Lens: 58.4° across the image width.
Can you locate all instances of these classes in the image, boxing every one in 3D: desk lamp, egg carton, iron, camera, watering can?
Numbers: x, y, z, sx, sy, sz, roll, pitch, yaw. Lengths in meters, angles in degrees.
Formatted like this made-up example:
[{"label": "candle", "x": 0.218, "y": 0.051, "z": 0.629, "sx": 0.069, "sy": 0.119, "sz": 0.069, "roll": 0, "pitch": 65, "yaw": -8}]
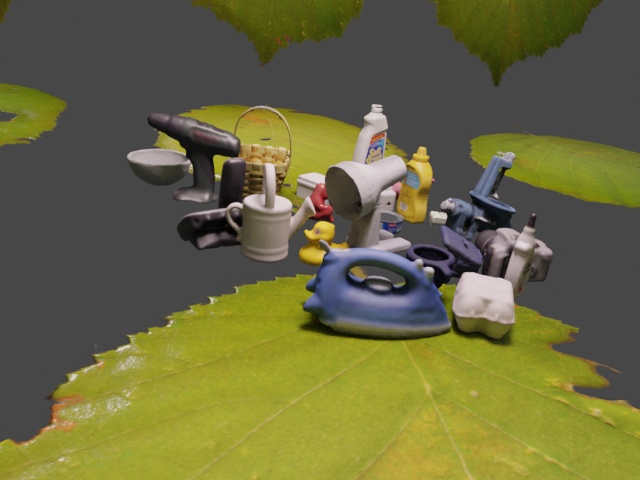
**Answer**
[{"label": "desk lamp", "x": 0.107, "y": -0.074, "z": 1.237, "sx": 0.204, "sy": 0.213, "sz": 0.117, "roll": -12, "pitch": 29, "yaw": -38}, {"label": "egg carton", "x": 0.293, "y": 0.113, "z": 1.028, "sx": 0.107, "sy": 0.069, "sz": 0.150, "roll": 12, "pitch": 23, "yaw": 11}, {"label": "iron", "x": 0.105, "y": 0.077, "z": 0.964, "sx": 0.258, "sy": 0.141, "sz": 0.118, "roll": 6, "pitch": 22, "yaw": -2}, {"label": "camera", "x": 0.409, "y": 0.021, "z": 1.247, "sx": 0.143, "sy": 0.101, "sz": 0.136, "roll": 1, "pitch": 23, "yaw": -14}, {"label": "watering can", "x": -0.100, "y": -0.061, "z": 1.168, "sx": 0.173, "sy": 0.194, "sz": 0.100, "roll": -6, "pitch": 26, "yaw": -29}]

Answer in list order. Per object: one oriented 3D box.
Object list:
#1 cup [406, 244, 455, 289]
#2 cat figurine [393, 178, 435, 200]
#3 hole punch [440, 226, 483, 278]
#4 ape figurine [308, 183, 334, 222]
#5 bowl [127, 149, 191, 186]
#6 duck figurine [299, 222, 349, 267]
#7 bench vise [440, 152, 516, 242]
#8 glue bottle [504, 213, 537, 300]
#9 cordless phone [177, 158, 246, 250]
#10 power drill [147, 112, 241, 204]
[{"label": "cup", "x": 0.206, "y": 0.072, "z": 1.069, "sx": 0.092, "sy": 0.095, "sz": 0.117, "roll": -2, "pitch": 24, "yaw": -20}, {"label": "cat figurine", "x": 0.248, "y": -0.152, "z": 1.595, "sx": 0.127, "sy": 0.118, "sz": 0.067, "roll": 20, "pitch": 26, "yaw": 29}, {"label": "hole punch", "x": 0.295, "y": 0.025, "z": 1.213, "sx": 0.101, "sy": 0.091, "sz": 0.108, "roll": 8, "pitch": 22, "yaw": 3}, {"label": "ape figurine", "x": 0.002, "y": -0.096, "z": 1.418, "sx": 0.076, "sy": 0.092, "sz": 0.077, "roll": 5, "pitch": 22, "yaw": -4}, {"label": "bowl", "x": -0.429, "y": -0.189, "z": 1.538, "sx": 0.167, "sy": 0.075, "sz": 0.167, "roll": 6, "pitch": 22, "yaw": -2}, {"label": "duck figurine", "x": 0.011, "y": 0.004, "z": 1.186, "sx": 0.104, "sy": 0.086, "sz": 0.077, "roll": 3, "pitch": 23, "yaw": -10}, {"label": "bench vise", "x": 0.399, "y": -0.103, "z": 1.385, "sx": 0.208, "sy": 0.220, "sz": 0.121, "roll": -12, "pitch": 29, "yaw": -39}, {"label": "glue bottle", "x": 0.399, "y": 0.029, "z": 1.127, "sx": 0.037, "sy": 0.173, "sz": 0.078, "roll": 20, "pitch": 26, "yaw": 29}, {"label": "cordless phone", "x": -0.218, "y": -0.081, "z": 1.193, "sx": 0.148, "sy": 0.185, "sz": 0.093, "roll": -12, "pitch": 29, "yaw": -39}, {"label": "power drill", "x": -0.316, "y": -0.203, "z": 1.428, "sx": 0.229, "sy": 0.208, "sz": 0.075, "roll": 6, "pitch": 22, "yaw": -4}]
